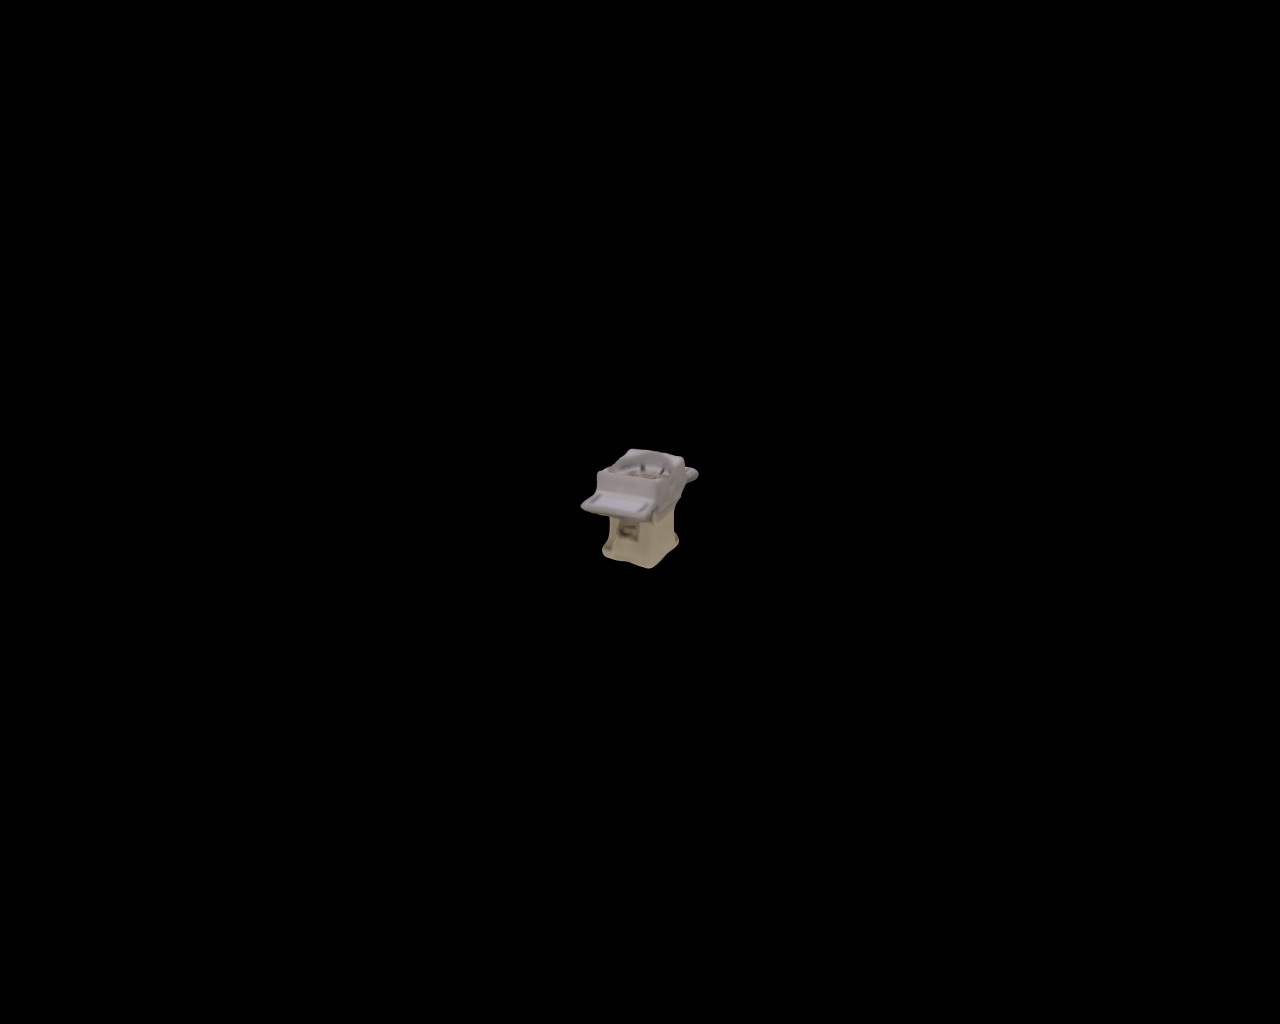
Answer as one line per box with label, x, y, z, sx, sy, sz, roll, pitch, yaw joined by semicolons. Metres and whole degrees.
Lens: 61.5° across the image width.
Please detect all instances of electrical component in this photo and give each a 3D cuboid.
electrical component;0.001;-0.003;0.650;0.042;0.063;0.081;12;27;25
